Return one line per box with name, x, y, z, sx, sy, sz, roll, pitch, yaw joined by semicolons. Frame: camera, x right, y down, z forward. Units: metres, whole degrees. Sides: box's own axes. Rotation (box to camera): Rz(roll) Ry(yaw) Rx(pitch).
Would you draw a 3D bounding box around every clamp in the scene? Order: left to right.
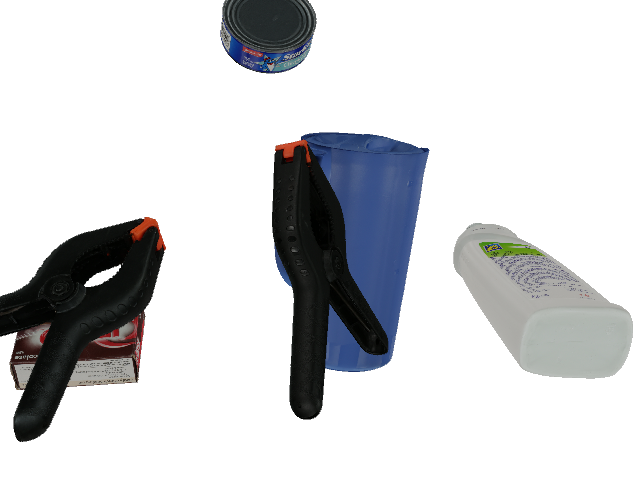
clamp;-0.176;0.042;0.692;0.120;0.039;0.171;27;54;19
clamp;0.003;0.024;0.865;0.036;0.210;0.164;-9;2;25

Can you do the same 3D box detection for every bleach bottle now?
bleach bottle;0.191;0.040;0.995;0.102;0.068;0.251;3;21;-11

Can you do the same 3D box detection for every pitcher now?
pitcher;0.027;0.010;1.120;0.149;0.243;0.145;6;13;2

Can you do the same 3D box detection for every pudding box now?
pudding box;-0.222;0.093;0.984;0.113;0.039;0.090;-5;33;-2

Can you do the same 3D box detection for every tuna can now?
tuna can;-0.048;-0.194;0.975;0.086;0.086;0.034;0;-32;-11
